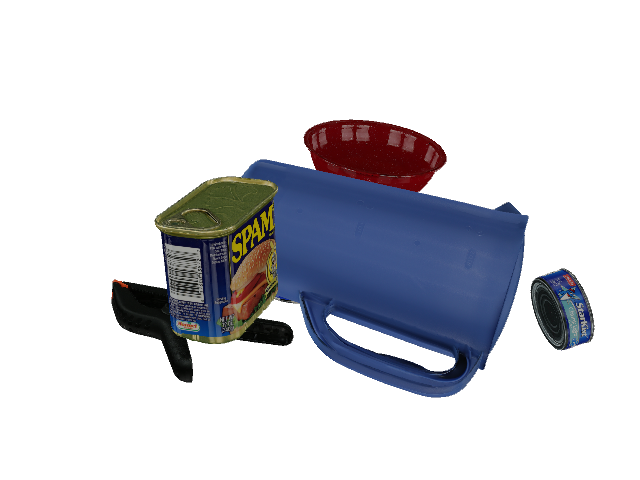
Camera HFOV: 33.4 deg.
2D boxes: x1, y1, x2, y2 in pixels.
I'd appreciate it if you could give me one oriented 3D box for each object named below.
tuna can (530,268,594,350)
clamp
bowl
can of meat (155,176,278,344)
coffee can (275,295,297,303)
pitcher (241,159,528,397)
[{"bbox_3d":[0.263,0.076,1.168,0.033,0.086,0.086,-17,3,-9],"label":"tuna can"},{"bbox_3d":[-0.156,0.090,1.139,0.210,0.036,0.164,18,21,28],"label":"clamp"},{"bbox_3d":[0.058,-0.083,1.203,0.162,0.055,0.162,7,27,-4],"label":"bowl"},{"bbox_3d":[-0.067,0.012,0.736,0.057,0.084,0.102,7,24,20],"label":"can of meat"},{"bbox_3d":[-0.031,0.003,1.493,0.103,0.140,0.103,3,25,-2],"label":"coffee can"},{"bbox_3d":[0.041,0.021,0.891,0.243,0.145,0.149,16,18,10],"label":"pitcher"}]
